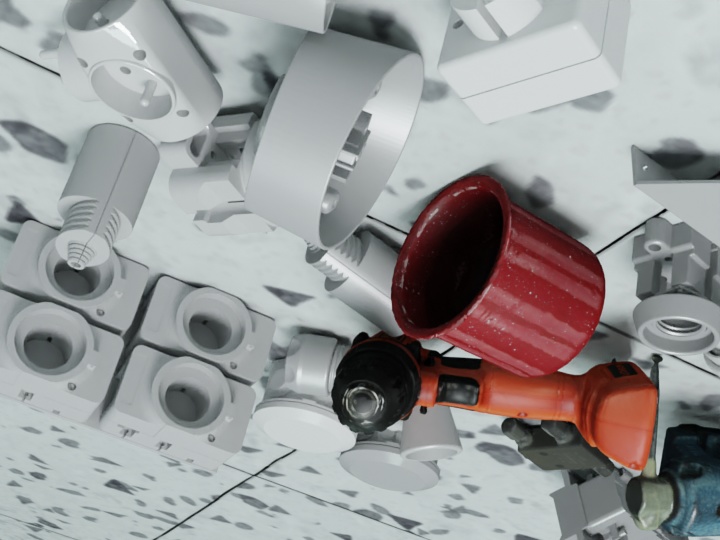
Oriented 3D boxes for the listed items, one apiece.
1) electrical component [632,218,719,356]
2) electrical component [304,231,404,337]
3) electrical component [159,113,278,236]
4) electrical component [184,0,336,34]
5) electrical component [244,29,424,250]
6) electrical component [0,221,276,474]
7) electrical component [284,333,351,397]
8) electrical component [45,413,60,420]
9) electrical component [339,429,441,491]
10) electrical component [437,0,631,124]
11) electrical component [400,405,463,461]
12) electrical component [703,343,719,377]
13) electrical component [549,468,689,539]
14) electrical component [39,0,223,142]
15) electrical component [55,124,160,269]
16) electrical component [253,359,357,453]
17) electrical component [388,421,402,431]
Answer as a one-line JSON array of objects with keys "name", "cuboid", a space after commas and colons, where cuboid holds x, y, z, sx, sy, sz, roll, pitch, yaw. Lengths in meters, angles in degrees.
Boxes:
[{"name": "electrical component", "cuboid": [0.172, 0.012, 0.575, 0.066, 0.055, 0.048, 35, 144, -32]}, {"name": "electrical component", "cuboid": [0.000, 0.000, 0.638, 0.081, 0.043, 0.043, 36, 144, -19]}, {"name": "electrical component", "cuboid": [-0.059, -0.050, 0.567, 0.057, 0.058, 0.078, -2, 146, 30]}, {"name": "electrical component", "cuboid": [-0.045, -0.137, 0.430, 0.077, 0.043, 0.079, 14, 150, 1]}, {"name": "electrical component", "cuboid": [-0.012, -0.061, 0.494, 0.064, 0.099, 0.099, 21, 150, 0]}, {"name": "electrical component", "cuboid": [-0.161, 0.053, 0.734, 0.186, 0.105, 0.060, 23, 149, -16]}, {"name": "electrical component", "cuboid": [-0.021, 0.069, 0.765, 0.062, 0.043, 0.043, 9, 149, 8]}, {"name": "electrical component", "cuboid": [-0.235, 0.068, 0.833, 0.079, 0.063, 0.121, 0, 147, 23]}, {"name": "electrical component", "cuboid": [0.027, 0.141, 0.858, 0.080, 0.051, 0.080, 11, 150, 6]}, {"name": "electrical component", "cuboid": [0.061, -0.106, 0.433, 0.066, 0.047, 0.077, -11, 141, 37]}, {"name": "electrical component", "cuboid": [0.047, 0.099, 0.763, 0.044, 0.065, 0.044, -4, 158, -2]}, {"name": "electrical component", "cuboid": [0.217, 0.042, 0.619, 0.043, 0.043, 0.062, -19, 135, 43]}, {"name": "electrical component", "cuboid": [0.219, 0.213, 0.882, 0.063, 0.078, 0.121, -34, 128, 25]}, {"name": "electrical component", "cuboid": [-0.118, -0.101, 0.520, 0.079, 0.044, 0.077, -1, 147, 25]}, {"name": "electrical component", "cuboid": [-0.145, -0.037, 0.602, 0.043, 0.081, 0.043, 11, 150, 6]}, {"name": "electrical component", "cuboid": [-0.038, 0.104, 0.823, 0.080, 0.051, 0.080, 11, 150, 6]}, {"name": "electrical component", "cuboid": [0.023, 0.100, 0.800, 0.040, 0.040, 0.078, -16, 138, 41]}]
